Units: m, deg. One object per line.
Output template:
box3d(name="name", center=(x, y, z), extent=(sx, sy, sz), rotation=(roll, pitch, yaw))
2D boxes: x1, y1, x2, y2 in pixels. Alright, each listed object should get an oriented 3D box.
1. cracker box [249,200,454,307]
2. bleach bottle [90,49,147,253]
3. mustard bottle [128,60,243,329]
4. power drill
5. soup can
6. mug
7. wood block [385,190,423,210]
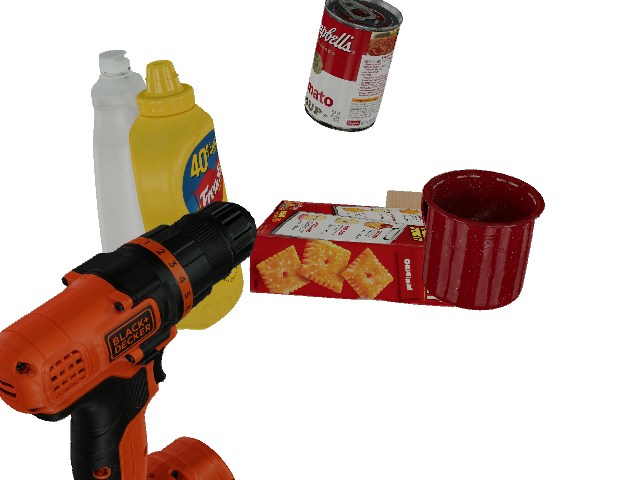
box3d(name="cracker box", center=(0.044, 0.013, 1.149), extent=(0.214, 0.072, 0.164), rotation=(5, 15, 8))
box3d(name="bleach bottle", center=(-0.203, -0.073, 1.126), extent=(0.068, 0.251, 0.102), rotation=(3, 26, 17))
box3d(name="mustard bottle", center=(-0.101, -0.037, 0.783), extent=(0.058, 0.191, 0.096), rotation=(-1, 25, 17))
box3d(name="power drill", center=(-0.097, 0.086, 0.619), extent=(0.057, 0.188, 0.184), rotation=(20, 39, 35))
box3d(name="soup can", center=(0.027, -0.155, 0.932), extent=(0.068, 0.102, 0.068), rotation=(9, 35, -7))
box3d(name="mug", center=(0.116, -0.005, 0.843), extent=(0.093, 0.081, 0.117), rotation=(-15, 35, -29))
box3d(name="wood block", center=(0.138, 0.005, 1.603), extent=(0.091, 0.090, 0.206), rotation=(4, 25, 4))
